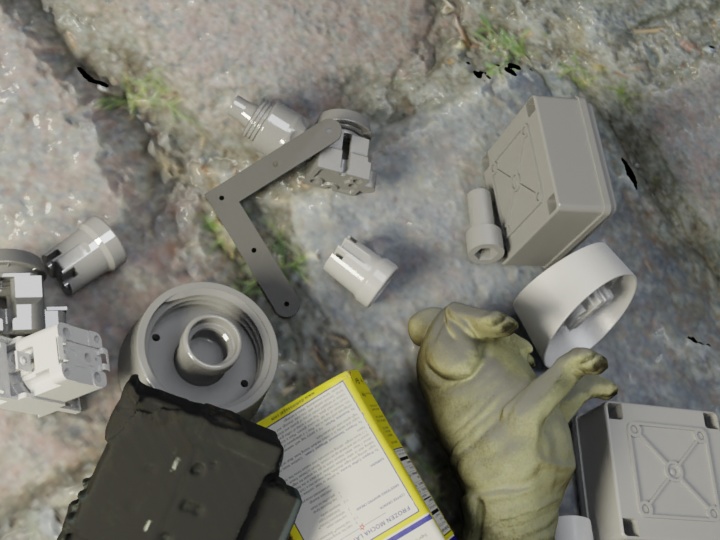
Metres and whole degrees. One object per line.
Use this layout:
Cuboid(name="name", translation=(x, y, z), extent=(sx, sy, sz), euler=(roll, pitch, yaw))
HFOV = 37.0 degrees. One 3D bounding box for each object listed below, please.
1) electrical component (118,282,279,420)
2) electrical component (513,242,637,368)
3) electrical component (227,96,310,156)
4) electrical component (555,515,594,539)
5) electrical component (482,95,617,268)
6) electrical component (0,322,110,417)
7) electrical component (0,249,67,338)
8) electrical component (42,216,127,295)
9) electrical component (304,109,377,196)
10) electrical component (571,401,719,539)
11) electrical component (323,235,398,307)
Cuboid(name="electrical component", translation=(-0.108, 0.060, 0.745), extent=(0.108, 0.060, 0.108), euler=(9, 62, -18))
Cuboid(name="electrical component", translation=(0.174, 0.026, 0.861), extent=(0.099, 0.099, 0.064), euler=(-22, 69, -30))
Cuboid(name="electrical component", translation=(-0.075, -0.115, 0.856), extent=(0.062, 0.043, 0.043), euler=(31, 58, -6))
Cuboid(name="electrical component", translation=(0.156, 0.209, 0.794), extent=(0.040, 0.040, 0.046), euler=(12, 56, -17))
Cuboid(name="electrical component", translation=(0.153, -0.072, 0.891), extent=(0.056, 0.108, 0.108), euler=(1, 65, -19))
Cuboid(name="electrical component", translation=(-0.202, 0.064, 0.695), extent=(0.081, 0.064, 0.042), euler=(27, 45, -59))
Cuboid(name="electrical component", translation=(-0.236, 0.021, 0.713), extent=(0.078, 0.058, 0.057), euler=(-1, 69, -23))
Cuboid(name="electrical component", translation=(-0.194, -0.009, 0.757), extent=(0.046, 0.040, 0.040), euler=(-39, 84, -26))
Cuboid(name="electrical component", translation=(-0.016, -0.096, 0.871), extent=(0.066, 0.048, 0.055), euler=(13, 68, -17))
Cuboid(name="electrical component", translation=(0.228, 0.164, 0.836), extent=(0.109, 0.056, 0.108), euler=(8, 63, -19))
Cuboid(name="electrical component", translation=(0.000, 0.000, 0.833), extent=(0.046, 0.040, 0.040), euler=(37, 57, 5))
